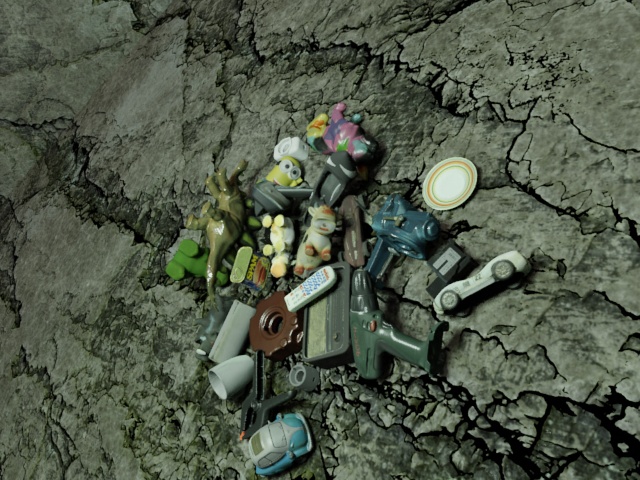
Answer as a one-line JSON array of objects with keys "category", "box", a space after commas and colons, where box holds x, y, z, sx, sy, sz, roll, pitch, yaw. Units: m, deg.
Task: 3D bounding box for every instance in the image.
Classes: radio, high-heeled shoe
[{"category": "radio", "box": [0.034, 0.170, 1.238, 0.131, 0.073, 0.229, -19, 57, 34]}, {"category": "high-heeled shoe", "box": [0.013, -0.123, 1.335, 0.086, 0.248, 0.145, 39, 72, 12]}]

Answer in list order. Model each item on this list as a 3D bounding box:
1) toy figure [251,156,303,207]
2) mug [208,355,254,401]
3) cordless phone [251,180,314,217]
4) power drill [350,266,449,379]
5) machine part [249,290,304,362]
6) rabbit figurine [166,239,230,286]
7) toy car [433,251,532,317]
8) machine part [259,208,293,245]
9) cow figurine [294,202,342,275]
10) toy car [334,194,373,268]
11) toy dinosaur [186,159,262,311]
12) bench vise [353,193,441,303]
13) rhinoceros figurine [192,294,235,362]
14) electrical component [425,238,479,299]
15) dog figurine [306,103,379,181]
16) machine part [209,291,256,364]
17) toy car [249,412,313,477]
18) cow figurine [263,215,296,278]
[{"category": "toy figure", "box": [-0.128, -0.165, 1.557, 0.180, 0.082, 0.089, -50, 39, 10]}, {"category": "mug", "box": [-0.210, 0.345, 1.344, 0.107, 0.109, 0.081, -28, 25, -33]}, {"category": "cordless phone", "box": [-0.078, -0.116, 1.435, 0.184, 0.146, 0.088, -2, 102, 12]}, {"category": "power drill", "box": [0.149, 0.179, 1.082, 0.208, 0.086, 0.231, 7, 100, 30]}, {"category": "machine part", "box": [-0.105, 0.214, 1.349, 0.179, 0.056, 0.179, -21, 54, 33]}, {"category": "rabbit figurine", "box": [-0.345, 0.085, 1.577, 0.121, 0.170, 0.159, -59, 3, -4]}, {"category": "toy car", "box": [0.311, 0.090, 1.041, 0.202, 0.073, 0.056, -34, 53, 22]}, {"category": "machine part", "box": [-0.124, -0.046, 1.515, 0.084, 0.039, 0.139, -7, 51, 34]}, {"category": "cow figurine", "box": [-0.003, -0.004, 1.315, 0.194, 0.085, 0.127, 113, 166, -49]}, {"category": "toy car", "box": [0.080, -0.025, 1.323, 0.089, 0.053, 0.202, -20, 54, 28]}, {"category": "toy dinosaur", "box": [-0.267, -0.036, 1.518, 0.105, 0.198, 0.471, -19, 45, 44]}, {"category": "bench vise", "box": [0.152, 0.012, 1.195, 0.224, 0.128, 0.240, 18, 76, 48]}, {"category": "rhinoceros figurine", "box": [-0.292, 0.242, 1.491, 0.112, 0.073, 0.190, 19, 78, 34]}, {"category": "electrical component", "box": [0.261, 0.064, 1.118, 0.119, 0.047, 0.075, -45, 45, 11]}, {"category": "dog figurine", "box": [0.062, -0.244, 1.422, 0.191, 0.108, 0.219, -29, 54, 25]}, {"category": "machine part", "box": [-0.226, 0.247, 1.422, 0.079, 0.079, 0.243, 14, 77, 44]}, {"category": "toy car", "box": [-0.103, 0.449, 1.186, 0.161, 0.102, 0.109, -37, 47, 17]}, {"category": "cow figurine", "box": [-0.099, 0.019, 1.437, 0.068, 0.098, 0.167, -8, 80, 30]}]
